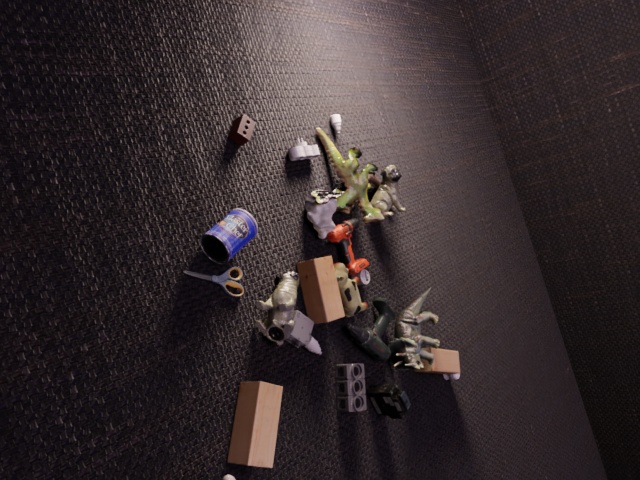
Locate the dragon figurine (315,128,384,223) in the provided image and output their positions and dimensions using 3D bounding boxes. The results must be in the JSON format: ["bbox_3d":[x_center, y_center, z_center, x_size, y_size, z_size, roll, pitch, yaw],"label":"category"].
[{"bbox_3d":[0.089,-0.216,1.930,0.408,0.120,0.248,38,56,-11],"label":"dragon figurine"}]

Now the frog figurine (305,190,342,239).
[{"bbox_3d":[0.006,-0.091,1.809,0.140,0.123,0.156,-43,145,-54],"label":"frog figurine"}]

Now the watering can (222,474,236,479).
[{"bbox_3d":[-0.173,0.684,1.243,0.105,0.223,0.346,-30,99,-30],"label":"watering can"}]
